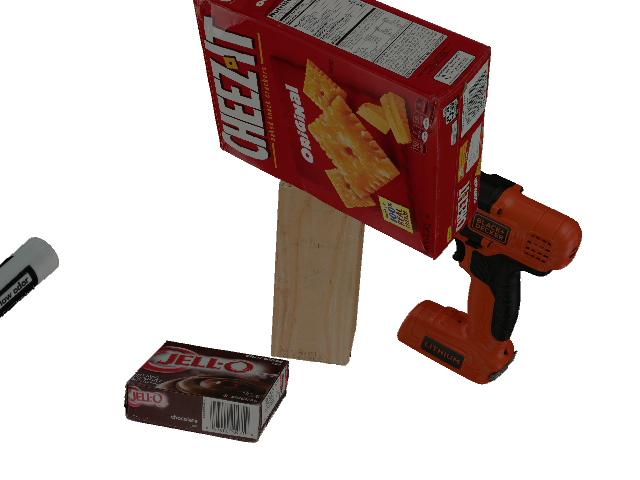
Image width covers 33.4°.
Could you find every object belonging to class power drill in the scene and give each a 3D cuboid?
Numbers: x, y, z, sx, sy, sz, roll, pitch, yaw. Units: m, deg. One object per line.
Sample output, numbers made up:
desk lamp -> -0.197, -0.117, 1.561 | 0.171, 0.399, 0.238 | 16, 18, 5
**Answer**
power drill -> 0.120, 0.022, 0.931 | 0.185, 0.188, 0.057 | 29, 43, 24

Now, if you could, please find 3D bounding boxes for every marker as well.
marker -> -0.161, 0.040, 0.467 | 0.020, 0.020, 0.121 | 0, 35, 39

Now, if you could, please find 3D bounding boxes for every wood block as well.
wood block -> -0.001, 0.022, 1.172 | 0.090, 0.206, 0.090 | 7, 25, 5

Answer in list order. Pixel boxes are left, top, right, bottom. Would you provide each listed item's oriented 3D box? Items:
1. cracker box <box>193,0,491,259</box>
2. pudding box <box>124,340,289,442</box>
cracker box -> 0.014, -0.099, 0.788 | 0.214, 0.164, 0.072 | 28, 57, 24
pudding box -> -0.090, 0.121, 0.869 | 0.113, 0.039, 0.090 | 10, 19, 10
